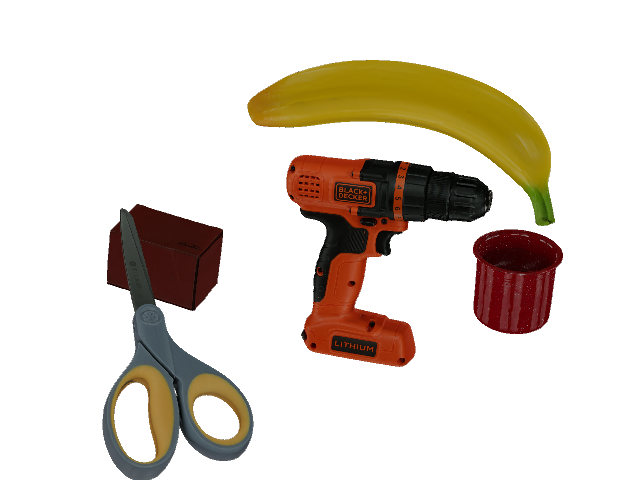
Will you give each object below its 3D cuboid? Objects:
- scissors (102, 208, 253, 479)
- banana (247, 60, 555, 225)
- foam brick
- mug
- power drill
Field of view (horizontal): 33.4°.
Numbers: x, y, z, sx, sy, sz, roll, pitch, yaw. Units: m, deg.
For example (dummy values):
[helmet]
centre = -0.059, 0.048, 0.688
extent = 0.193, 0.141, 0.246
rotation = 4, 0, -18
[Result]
[scissors]
centre = -0.087, 0.060, 0.658
extent = 0.096, 0.201, 0.016
rotation = 12, -45, -13
[banana]
centre = 0.057, -0.074, 0.641
extent = 0.198, 0.069, 0.037
rotation = 20, -16, 7
[foam brick]
centre = -0.124, 0.013, 0.851
extent = 0.078, 0.051, 0.053
rotation = 17, 31, 12
[mug]
centre = 0.203, 0.039, 1.142
extent = 0.093, 0.081, 0.117
rotation = -5, 30, -9
[power drill]
centre = 0.057, 0.017, 0.972
extent = 0.184, 0.188, 0.057
rotation = 9, 19, 15
